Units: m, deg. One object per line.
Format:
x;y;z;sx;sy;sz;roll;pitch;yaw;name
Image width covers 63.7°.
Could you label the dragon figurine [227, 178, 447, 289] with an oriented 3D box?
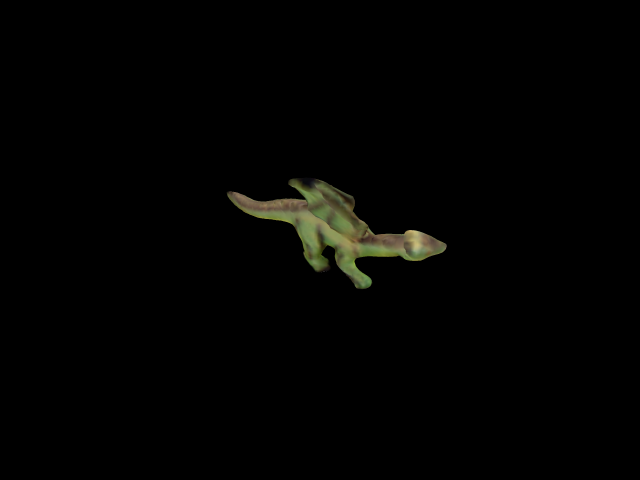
0.003;-0.043;0.850;0.411;0.124;0.238;22;-23;10;dragon figurine
